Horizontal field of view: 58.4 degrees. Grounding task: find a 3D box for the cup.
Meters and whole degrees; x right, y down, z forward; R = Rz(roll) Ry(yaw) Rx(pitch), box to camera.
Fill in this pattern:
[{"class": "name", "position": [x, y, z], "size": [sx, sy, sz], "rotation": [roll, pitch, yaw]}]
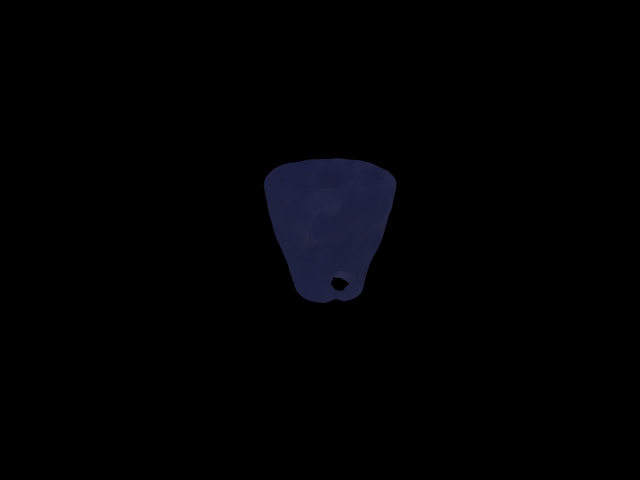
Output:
[{"class": "cup", "position": [0.004, 0.001, 0.400], "size": [0.091, 0.095, 0.118], "rotation": [6, 23, 15]}]
